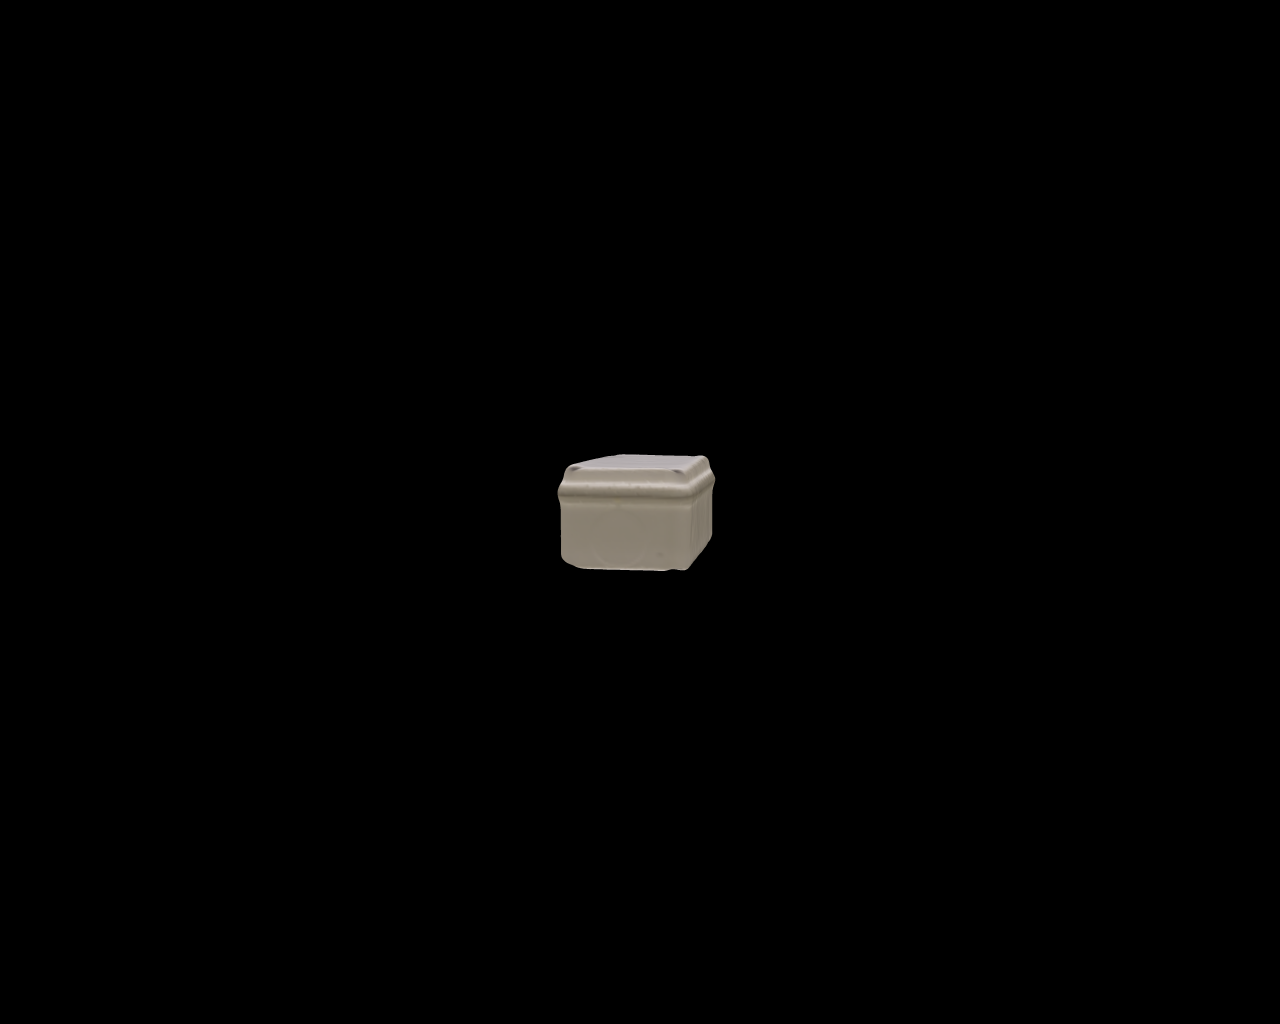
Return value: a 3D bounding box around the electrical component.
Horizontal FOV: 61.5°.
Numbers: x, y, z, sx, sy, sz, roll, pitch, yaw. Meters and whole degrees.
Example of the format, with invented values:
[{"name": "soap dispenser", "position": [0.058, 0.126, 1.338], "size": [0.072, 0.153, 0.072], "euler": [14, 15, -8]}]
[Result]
[{"name": "electrical component", "position": [0.001, -0.003, 0.650], "size": [0.078, 0.057, 0.113], "euler": [1, 7, 11]}]
